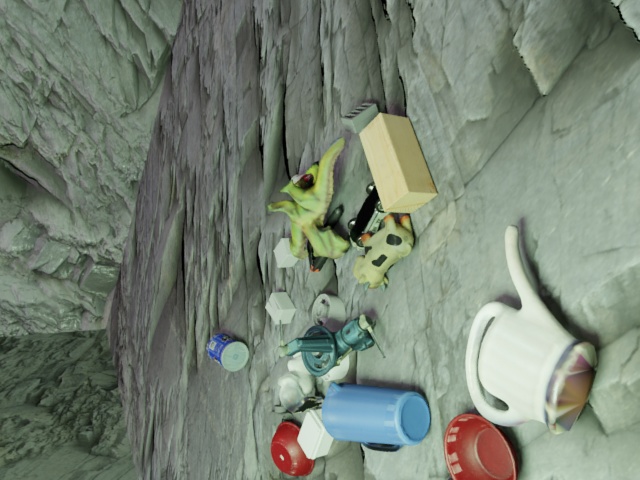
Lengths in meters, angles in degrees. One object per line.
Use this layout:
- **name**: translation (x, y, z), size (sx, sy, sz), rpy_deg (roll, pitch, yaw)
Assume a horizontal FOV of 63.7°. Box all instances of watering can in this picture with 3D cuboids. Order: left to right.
- **watering can**: translation (0.351, 0.164, 0.864), size (0.226, 0.104, 0.345), rpy_deg (24, 107, 52)

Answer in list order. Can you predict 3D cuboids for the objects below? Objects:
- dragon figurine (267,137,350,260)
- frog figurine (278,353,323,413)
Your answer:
- **dragon figurine**: translation (0.004, -0.067, 1.338), size (0.243, 0.124, 0.403), rpy_deg (56, 141, 4)
- **frog figurine**: translation (-0.062, 0.386, 1.422), size (0.121, 0.136, 0.163), rpy_deg (-42, 55, 26)
